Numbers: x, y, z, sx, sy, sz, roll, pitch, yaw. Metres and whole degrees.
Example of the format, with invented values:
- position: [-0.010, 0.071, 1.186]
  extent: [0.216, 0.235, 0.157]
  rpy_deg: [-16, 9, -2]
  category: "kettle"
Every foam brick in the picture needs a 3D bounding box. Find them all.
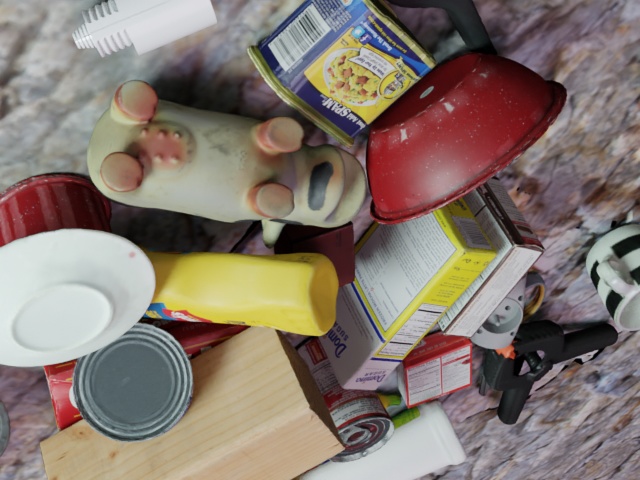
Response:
- position: [-0.006, 0.001, 0.842]
  extent: [0.053, 0.051, 0.078]
  rpy_deg: [-19, 143, -13]
  category: "foam brick"

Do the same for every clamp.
- position: [0.098, -0.183, 0.690]
  extent: [0.171, 0.039, 0.120]
  rpy_deg: [13, 131, -44]
  category: "clamp"
- position: [0.234, 0.122, 1.126]
  extent: [0.164, 0.036, 0.209]
  rpy_deg: [-39, 149, 5]
  category: "clamp"

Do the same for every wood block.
- position: [-0.098, 0.160, 0.828]
  extent: [0.206, 0.090, 0.090]
  rpy_deg: [-29, 142, 2]
  category: "wood block"

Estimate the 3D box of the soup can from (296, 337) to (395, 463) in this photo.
- position: [0.018, 0.144, 0.985]
  extent: [0.068, 0.102, 0.068]
  rpy_deg: [-16, 142, -13]
  category: "soup can"

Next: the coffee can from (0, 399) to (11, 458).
- position: [-0.315, 0.178, 0.827]
  extent: [0.102, 0.103, 0.140]
  rpy_deg: [10, 131, -39]
  category: "coffee can"

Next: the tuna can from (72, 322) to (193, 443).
- position: [-0.135, 0.104, 0.776]
  extent: [0.086, 0.086, 0.034]
  rpy_deg: [-21, 172, -8]
  category: "tuna can"

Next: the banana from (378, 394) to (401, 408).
- position: [-0.006, 0.208, 1.103]
  extent: [0.198, 0.037, 0.069]
  rpy_deg: [-29, 143, 4]
  category: "banana"

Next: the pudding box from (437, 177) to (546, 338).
- position: [0.128, 0.014, 0.905]
  extent: [0.039, 0.090, 0.114]
  rpy_deg: [6, 132, -34]
  category: "pudding box"

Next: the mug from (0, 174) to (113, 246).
- position: [-0.190, 0.020, 0.729]
  extent: [0.117, 0.081, 0.093]
  rpy_deg: [-22, 143, -6]
  category: "mug"

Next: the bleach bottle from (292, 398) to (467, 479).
- position: [0.026, 0.250, 1.130]
  extent: [0.251, 0.068, 0.102]
  rpy_deg: [-26, -179, 1]
  category: "bleach bottle"

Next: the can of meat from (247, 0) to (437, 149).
- position: [0.017, -0.120, 0.705]
  extent: [0.084, 0.057, 0.102]
  rpy_deg: [-41, 142, 15]
  category: "can of meat"

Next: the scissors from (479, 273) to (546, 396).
- position: [0.170, 0.107, 1.104]
  extent: [0.096, 0.016, 0.202]
  rpy_deg: [-3, 137, -26]
  category: "scissors"

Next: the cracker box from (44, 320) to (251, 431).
- position: [-0.141, 0.133, 0.903]
  extent: [0.164, 0.072, 0.214]
  rpy_deg: [-15, 141, -16]
  category: "cracker box"

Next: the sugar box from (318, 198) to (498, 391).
- position: [0.063, 0.037, 0.892]
  extent: [0.048, 0.093, 0.176]
  rpy_deg: [7, 133, -37]
  category: "sugar box"

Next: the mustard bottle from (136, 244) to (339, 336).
- position: [-0.088, 0.034, 0.780]
  extent: [0.192, 0.058, 0.096]
  rpy_deg: [3, 172, 13]
  category: "mustard bottle"

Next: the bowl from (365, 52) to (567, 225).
- position: [0.087, -0.082, 0.743]
  extent: [0.162, 0.162, 0.055]
  rpy_deg: [-34, 107, 10]
  category: "bowl"

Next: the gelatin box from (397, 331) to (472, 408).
- position: [0.116, 0.128, 1.087]
  extent: [0.073, 0.030, 0.089]
  rpy_deg: [-20, 143, -7]
  category: "gelatin box"
